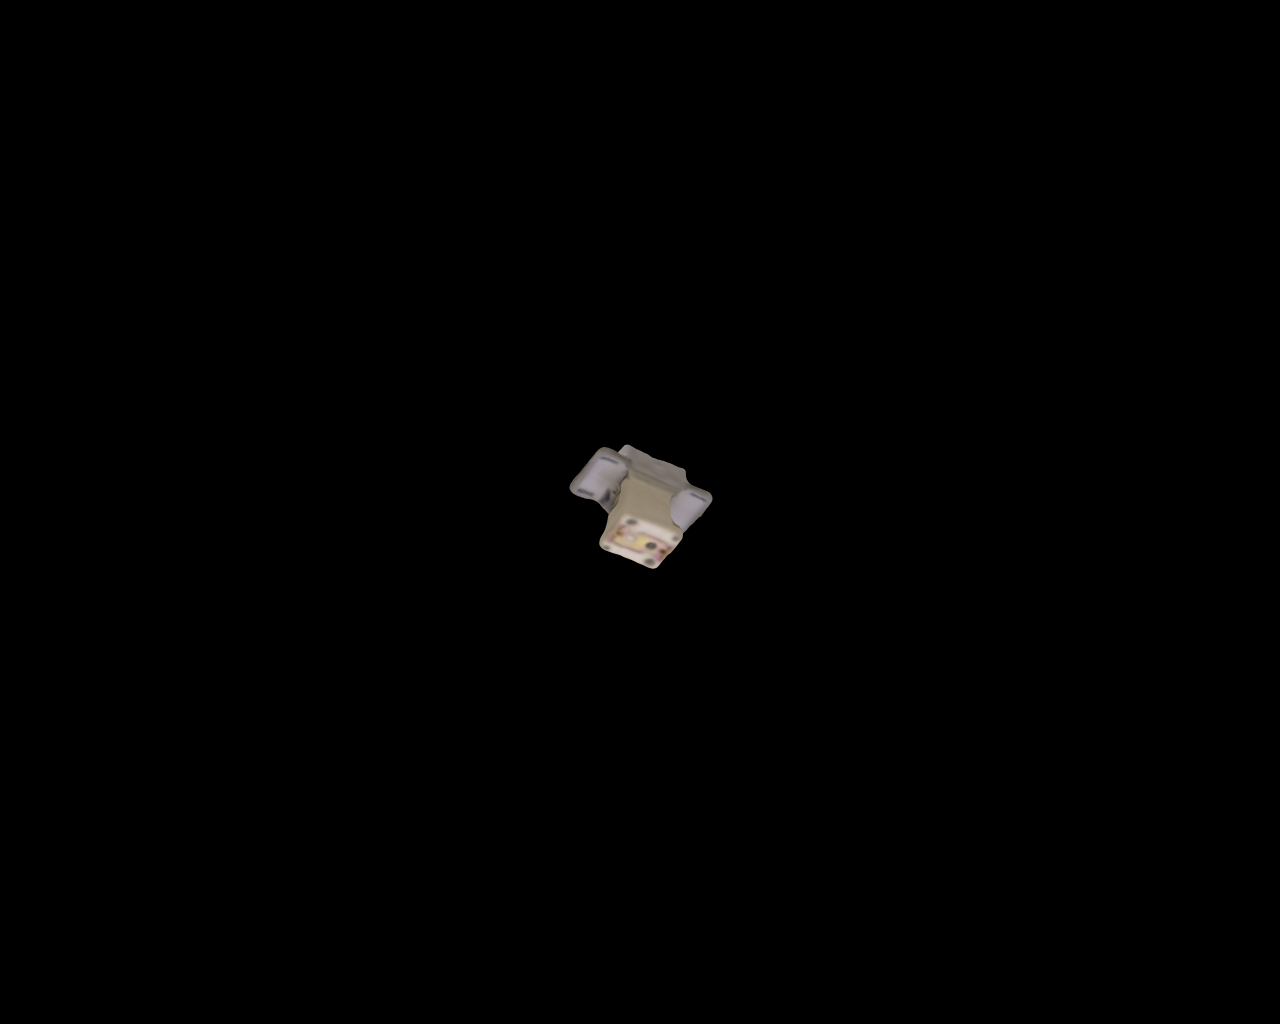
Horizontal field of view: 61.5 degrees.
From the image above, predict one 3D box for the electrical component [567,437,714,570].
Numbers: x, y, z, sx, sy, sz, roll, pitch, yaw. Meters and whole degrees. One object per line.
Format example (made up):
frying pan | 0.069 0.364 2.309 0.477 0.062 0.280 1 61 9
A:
electrical component | 0.001 -0.003 0.650 0.081 0.064 0.042 22 -48 -21
